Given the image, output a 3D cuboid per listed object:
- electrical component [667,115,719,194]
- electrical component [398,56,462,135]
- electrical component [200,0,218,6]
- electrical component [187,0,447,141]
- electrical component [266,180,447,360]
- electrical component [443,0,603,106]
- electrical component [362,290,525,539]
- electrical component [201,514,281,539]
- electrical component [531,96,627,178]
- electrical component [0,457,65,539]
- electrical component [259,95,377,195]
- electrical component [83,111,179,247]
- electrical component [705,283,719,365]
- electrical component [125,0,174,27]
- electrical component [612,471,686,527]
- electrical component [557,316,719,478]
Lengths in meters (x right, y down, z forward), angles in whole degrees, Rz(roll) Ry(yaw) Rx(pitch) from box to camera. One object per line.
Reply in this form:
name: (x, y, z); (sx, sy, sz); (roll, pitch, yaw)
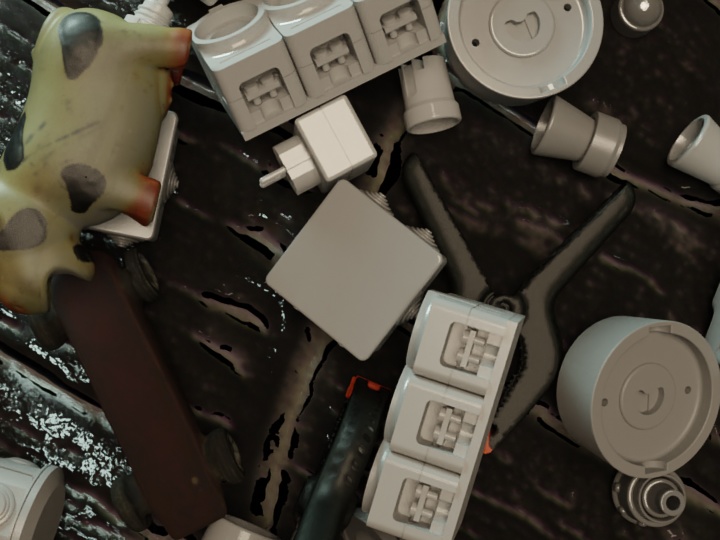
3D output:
electrical component: (0.261, -0.076, 0.775); (0.065, 0.044, 0.044); (34, 85, -7)
electrical component: (0.048, -0.124, 0.761); (0.040, 0.040, 0.046); (-10, 82, -5)
electrical component: (-0.107, -0.237, 0.732); (0.099, 0.048, 0.100); (-47, 55, -6)
electrical component: (-0.033, -0.161, 0.722); (0.150, 0.089, 0.061); (-27, 126, -6)
electrical component: (0.000, 0.000, 0.731); (0.100, 0.048, 0.099); (39, 97, 10)
electrical component: (0.110, -0.167, 0.757); (0.108, 0.060, 0.108); (0, 87, -5)
electrical component: (0.054, 0.094, 0.698); (0.062, 0.089, 0.150); (17, 94, 11)
electrical component: (-0.084, 0.194, 0.724); (0.055, 0.055, 0.047); (23, 81, -3)
electrical component: (0.155, -0.094, 0.765); (0.055, 0.045, 0.045); (20, 85, -4)
electrical component: (-0.229, 0.162, 0.702); (0.051, 0.080, 0.080); (16, 85, 2)
electrical component: (-0.035, -0.076, 0.738); (0.077, 0.066, 0.047); (-28, 89, -6)
electrical component: (-0.174, -0.069, 0.734); (0.100, 0.048, 0.099); (11, 86, -4)
electrical component: (0.323, -0.009, 0.741); (0.105, 0.060, 0.186); (15, 105, -8)
electrical component: (-0.152, -0.158, 0.745); (0.040, 0.040, 0.078); (29, 84, -3)
electrical component: (0.206, 0.157, 0.746); (0.048, 0.062, 0.048); (0, 86, -5)
electrical component: (0.187, 0.083, 0.745); (0.108, 0.060, 0.108); (-4, 99, -23)
